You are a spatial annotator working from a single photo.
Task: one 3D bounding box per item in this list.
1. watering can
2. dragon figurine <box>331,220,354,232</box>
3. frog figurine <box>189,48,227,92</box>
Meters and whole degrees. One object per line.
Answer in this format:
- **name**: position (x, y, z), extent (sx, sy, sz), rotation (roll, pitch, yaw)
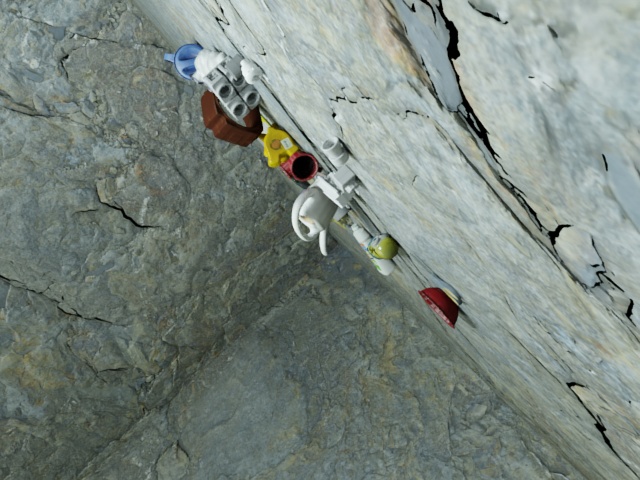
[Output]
- **watering can**: position (0.005, -0.088, 1.742), extent (0.105, 0.226, 0.342), rotation (25, -13, 27)
- **dragon figurine**: position (0.053, -0.119, 2.402), extent (0.414, 0.121, 0.242), rotation (31, 11, 23)
- **frog figurine**: position (-0.330, -0.558, 1.645), extent (0.125, 0.137, 0.157), rotation (-45, 3, -38)
